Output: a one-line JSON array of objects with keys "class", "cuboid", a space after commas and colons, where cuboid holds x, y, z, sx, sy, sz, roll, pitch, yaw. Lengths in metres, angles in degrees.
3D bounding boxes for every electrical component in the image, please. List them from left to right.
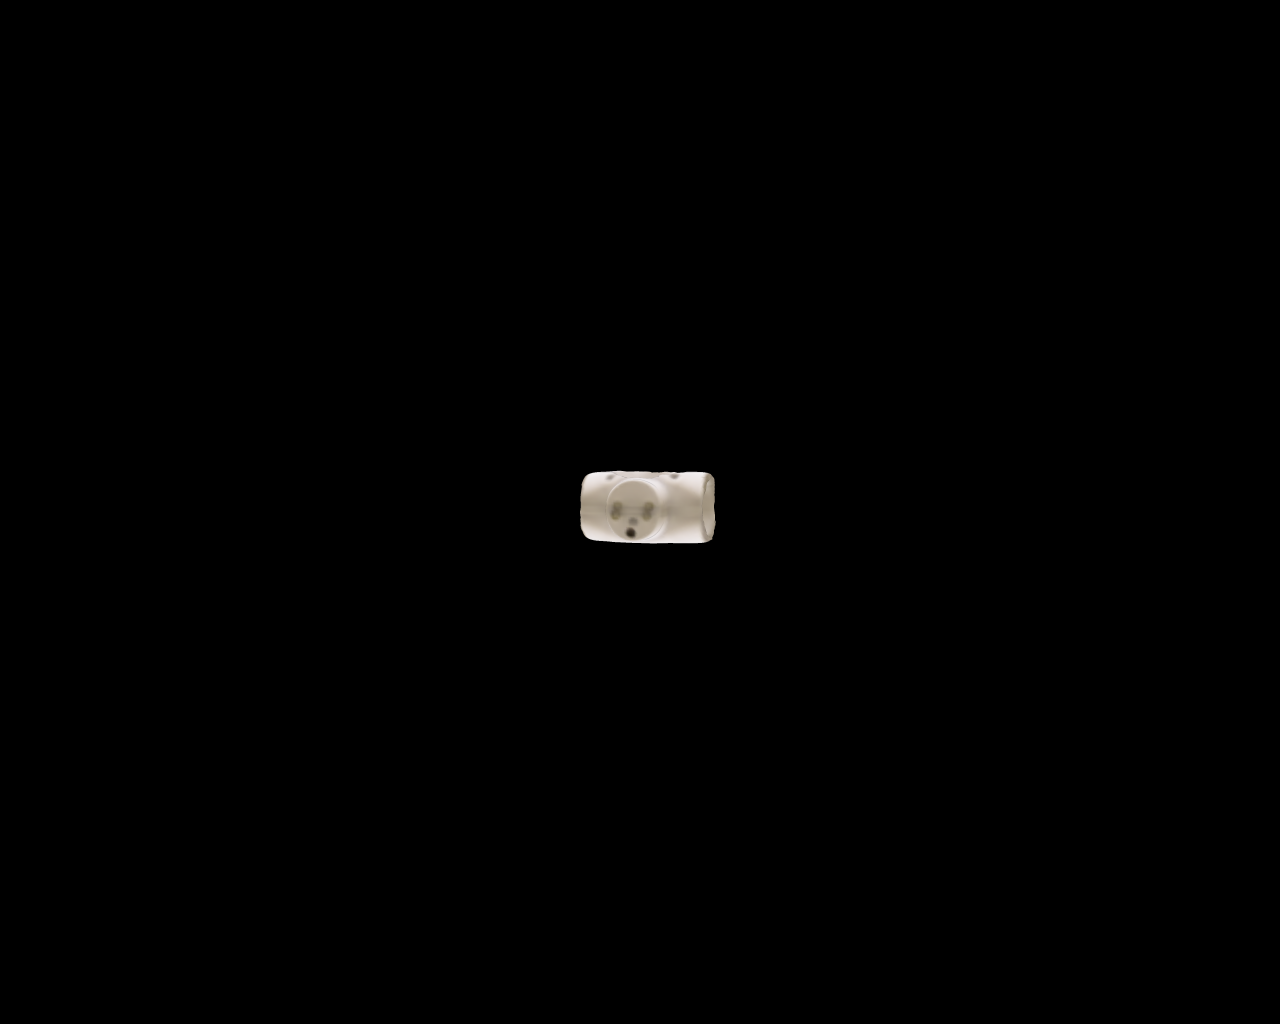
[{"class": "electrical component", "cuboid": [0.001, -0.003, 0.650, 0.077, 0.044, 0.079, 1, 4, 15]}]
